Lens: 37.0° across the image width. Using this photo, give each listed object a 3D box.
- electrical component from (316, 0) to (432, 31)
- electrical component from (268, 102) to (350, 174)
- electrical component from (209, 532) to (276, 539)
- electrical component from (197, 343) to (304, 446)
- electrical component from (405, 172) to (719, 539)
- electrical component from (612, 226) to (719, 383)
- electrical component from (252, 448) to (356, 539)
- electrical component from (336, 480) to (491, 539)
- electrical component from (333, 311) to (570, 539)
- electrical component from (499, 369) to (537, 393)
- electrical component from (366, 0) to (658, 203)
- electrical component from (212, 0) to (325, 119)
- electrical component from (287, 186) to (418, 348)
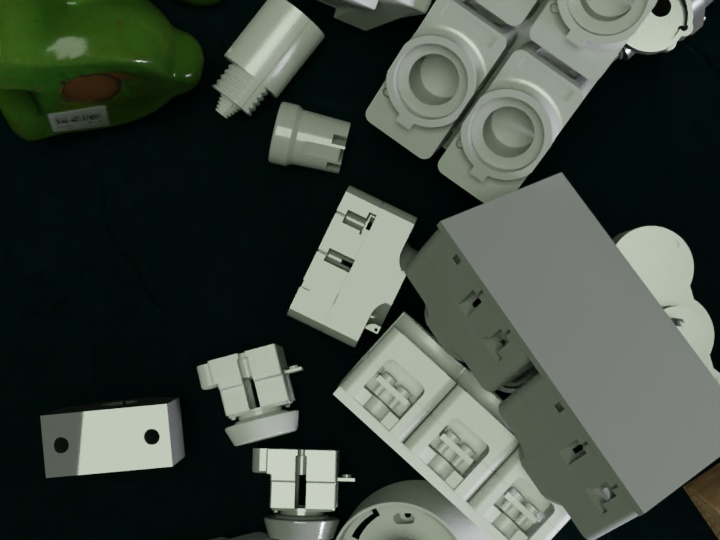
[{"bbox_3d":[0.002,-0.187,0.668,0.062,0.096,0.061,17,90,-27],"label":"electrical component"},{"bbox_3d":[-0.032,-0.084,0.692,0.046,0.040,0.040,13,90,-3],"label":"electrical component"},{"bbox_3d":[-0.095,0.204,0.680,0.095,0.059,0.053,-15,89,2],"label":"electrical component"},{"bbox_3d":[-0.066,0.081,0.689,0.066,0.048,0.055,-15,81,2],"label":"electrical component"},{"bbox_3d":[0.121,0.047,0.620,0.105,0.060,0.186,-23,72,-36],"label":"electrical component"},{"bbox_3d":[0.192,0.040,0.663,0.052,0.074,0.138,-16,89,2],"label":"electrical component"},{"bbox_3d":[-0.036,0.142,0.687,0.066,0.048,0.055,1,82,2],"label":"electrical component"},{"bbox_3d":[0.032,0.187,0.686,0.099,0.064,0.099,0,90,16],"label":"electrical component"},{"bbox_3d":[0.062,0.099,0.660,0.150,0.089,0.061,42,92,2],"label":"electrical component"},{"bbox_3d":[0.094,0.056,0.681,0.040,0.046,0.040,0,89,2],"label":"electrical component"},{"bbox_3d":[0.097,-0.140,0.641,0.105,0.060,0.186,36,114,3],"label":"electrical component"},{"bbox_3d":[-0.064,-0.132,0.691,0.043,0.043,0.081,38,91,2],"label":"electrical component"},{"bbox_3d":[0.000,0.000,0.684,0.056,0.050,0.089,26,90,2],"label":"electrical component"}]
